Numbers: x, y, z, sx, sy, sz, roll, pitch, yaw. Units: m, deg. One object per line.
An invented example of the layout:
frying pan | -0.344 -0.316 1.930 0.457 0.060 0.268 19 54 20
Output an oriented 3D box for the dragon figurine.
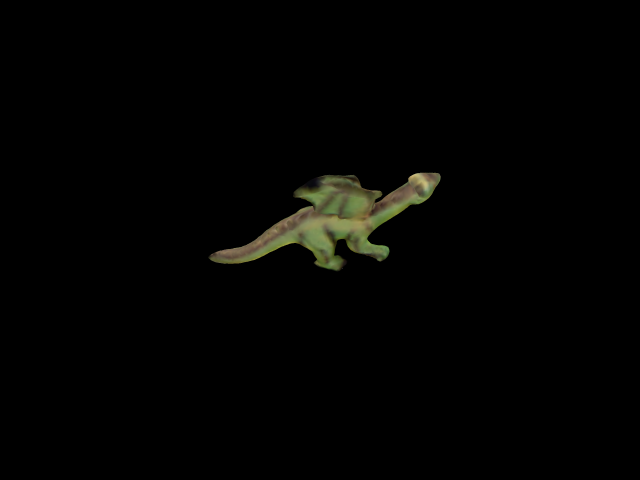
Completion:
dragon figurine | 0.003 -0.043 0.850 0.411 0.124 0.237 -12 -28 -6
